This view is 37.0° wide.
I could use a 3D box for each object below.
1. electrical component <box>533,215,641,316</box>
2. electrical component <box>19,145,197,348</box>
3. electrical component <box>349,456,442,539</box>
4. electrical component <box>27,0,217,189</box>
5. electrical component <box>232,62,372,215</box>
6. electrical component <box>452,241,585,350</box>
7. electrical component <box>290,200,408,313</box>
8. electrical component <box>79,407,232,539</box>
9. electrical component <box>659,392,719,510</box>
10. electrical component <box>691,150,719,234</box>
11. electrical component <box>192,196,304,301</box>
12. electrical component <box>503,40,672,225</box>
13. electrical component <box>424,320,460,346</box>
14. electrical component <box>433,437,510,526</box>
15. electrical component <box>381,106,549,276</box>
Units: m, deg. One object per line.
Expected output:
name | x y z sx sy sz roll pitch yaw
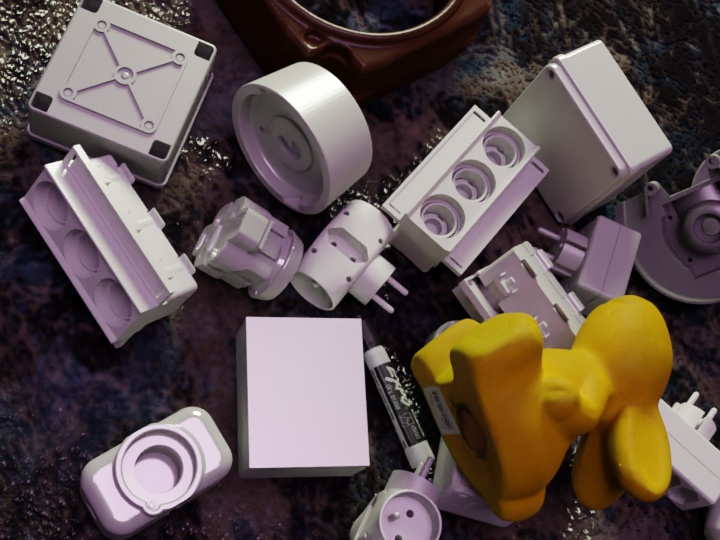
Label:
electrical component | 0.173 -0.009 0.859 0.077 0.047 0.065 24 67 -6
electrical component | -0.174 -0.018 0.755 0.063 0.079 0.121 -25 78 -51
electrical component | 0.031 0.165 0.744 0.043 0.077 0.079 30 62 -3
electrical component | -0.176 -0.132 0.802 0.109 0.056 0.108 22 68 -6
electrical component | -0.038 -0.103 0.804 0.060 0.108 0.108 -36 84 -29
electrical component | 0.135 0.044 0.815 0.121 0.063 0.079 55 27 7
electrical component | 0.000 0.000 0.811 0.079 0.043 0.077 39 66 1
electrical component | -0.136 0.135 0.719 0.095 0.059 0.053 -29 81 -22
electrical component | 0.250 0.128 0.832 0.083 0.047 0.075 42 67 2
electrical component | 0.335 -0.065 0.898 0.064 0.099 0.099 -33 82 -29
electrical component | -0.079 -0.014 0.781 0.057 0.078 0.058 32 65 -23
electrical component | 0.177 -0.108 0.861 0.056 0.108 0.108 -27 80 -24
electrical component | 0.074 0.058 0.801 0.043 0.062 0.043 5 71 -14
electrical component | 0.092 0.131 0.785 0.062 0.061 0.096 18 60 -9
electrical component | 0.079 -0.059 0.842 0.079 0.063 0.121 41 66 1
